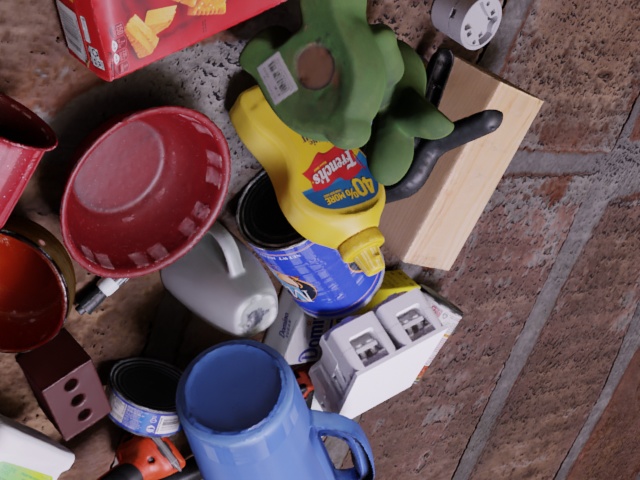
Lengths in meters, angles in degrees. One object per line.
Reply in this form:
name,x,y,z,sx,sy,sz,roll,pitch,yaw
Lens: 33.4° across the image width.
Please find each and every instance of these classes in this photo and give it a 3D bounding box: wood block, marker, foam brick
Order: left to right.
foam brick,-0.230,0.131,0.966,0.053,0.051,0.078,-33,139,-22
marker,-0.173,0.024,0.963,0.121,0.020,0.020,-43,141,-9
wood block,0.132,-0.082,1.122,0.090,0.091,0.206,11,112,-48

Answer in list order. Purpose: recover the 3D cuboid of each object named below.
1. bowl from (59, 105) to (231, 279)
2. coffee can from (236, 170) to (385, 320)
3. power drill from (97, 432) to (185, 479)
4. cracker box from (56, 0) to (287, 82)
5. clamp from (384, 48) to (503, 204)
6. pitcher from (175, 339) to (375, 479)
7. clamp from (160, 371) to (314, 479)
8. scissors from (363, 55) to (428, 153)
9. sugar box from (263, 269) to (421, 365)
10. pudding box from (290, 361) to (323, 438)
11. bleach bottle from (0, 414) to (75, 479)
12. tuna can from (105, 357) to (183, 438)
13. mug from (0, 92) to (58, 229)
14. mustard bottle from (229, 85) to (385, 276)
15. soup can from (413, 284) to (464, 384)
bowl,-0.155,-0.049,0.892,0.161,0.055,0.162,-26,136,-28
coffee can,-0.007,0.001,1.041,0.102,0.103,0.140,-45,142,-8
power drill,-0.228,0.260,1.026,0.187,0.057,0.185,-42,-173,-31
cracker box,-0.097,-0.234,0.787,0.213,0.072,0.164,-30,138,-25
clamp,0.102,-0.093,1.038,0.039,0.120,0.172,22,109,-35
pitcher,-0.048,0.197,1.021,0.149,0.145,0.243,-45,149,-22
clamp,-0.072,0.234,1.187,0.210,0.036,0.164,-46,134,9
scissors,0.046,-0.101,1.082,0.096,0.016,0.202,17,108,-48
sugar box,0.026,0.085,1.188,0.175,0.048,0.093,-6,125,-44
pudding box,-0.010,0.184,1.240,0.089,0.039,0.113,-17,128,-32
bleach bottle,-0.313,0.271,0.898,0.102,0.068,0.250,41,74,-49
tuna can,-0.163,0.150,1.021,0.085,0.086,0.034,-3,123,-44
mug,-0.259,-0.063,0.763,0.117,0.093,0.081,26,107,-21
mustard bottle,0.003,-0.054,0.937,0.096,0.192,0.058,-19,163,-35
soup can,0.117,0.112,1.283,0.068,0.069,0.102,25,100,-51
